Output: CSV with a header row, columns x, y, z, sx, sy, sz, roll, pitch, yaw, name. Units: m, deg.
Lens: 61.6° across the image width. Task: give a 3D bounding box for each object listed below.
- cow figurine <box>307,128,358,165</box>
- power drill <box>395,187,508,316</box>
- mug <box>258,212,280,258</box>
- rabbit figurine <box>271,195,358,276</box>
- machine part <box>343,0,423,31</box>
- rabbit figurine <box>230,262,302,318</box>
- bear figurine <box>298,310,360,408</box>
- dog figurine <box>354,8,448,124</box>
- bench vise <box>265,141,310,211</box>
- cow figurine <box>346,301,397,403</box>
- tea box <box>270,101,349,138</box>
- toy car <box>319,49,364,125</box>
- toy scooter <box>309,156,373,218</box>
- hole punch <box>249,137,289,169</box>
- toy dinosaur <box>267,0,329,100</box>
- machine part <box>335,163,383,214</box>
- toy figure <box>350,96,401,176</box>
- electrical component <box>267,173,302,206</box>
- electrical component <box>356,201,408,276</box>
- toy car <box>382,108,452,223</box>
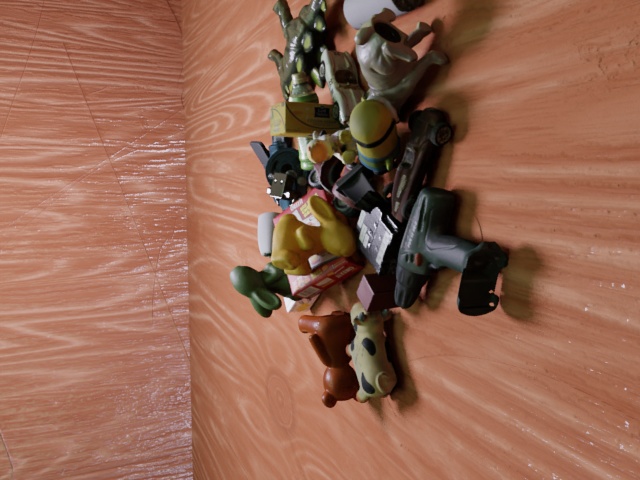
x,y,z,sx,sy,sz,roll,pitch,yaw,name
0.040,-0.190,1.061,0.098,0.167,0.068,-143,49,-58,cow figurine
0.198,0.043,0.860,0.207,0.086,0.231,-130,46,-64,power drill
-0.113,-0.011,1.386,0.110,0.080,0.107,-14,66,40,mug
-0.002,-0.003,1.126,0.121,0.173,0.162,50,-138,-55,rabbit figurine
0.112,-0.438,0.983,0.243,0.079,0.079,-160,69,-63,machine part
-0.133,0.107,1.307,0.121,0.170,0.159,130,131,-57,rabbit figurine
0.033,0.261,1.195,0.132,0.120,0.195,173,89,-69,bear figurine
0.099,-0.279,0.928,0.190,0.172,0.121,-51,36,46,dog figurine
-0.077,-0.141,1.390,0.241,0.129,0.223,-148,56,-66,bench vise
0.102,0.213,1.071,0.127,0.085,0.195,121,142,-60,cow figurine
-0.015,-0.258,1.171,0.098,0.169,0.068,-164,74,-66,tea box
0.053,-0.319,1.130,0.056,0.073,0.202,123,137,-53,toy car
0.054,-0.140,1.139,0.184,0.075,0.135,45,115,39,toy scooter
-0.129,-0.251,1.550,0.142,0.092,0.115,21,142,61,hole punch
-0.036,-0.477,1.286,0.471,0.105,0.198,112,139,-59,toy dinosaur
0.076,-0.100,1.028,0.039,0.084,0.139,52,-172,-34,machine part
0.101,-0.176,0.955,0.180,0.082,0.089,75,-146,-62,toy figure
-0.088,-0.121,1.292,0.102,0.045,0.078,6,85,47,electrical component
0.122,-0.015,1.032,0.134,0.058,0.114,-119,37,-45,electrical component
0.159,-0.127,0.921,0.089,0.053,0.202,52,129,51,toy car
